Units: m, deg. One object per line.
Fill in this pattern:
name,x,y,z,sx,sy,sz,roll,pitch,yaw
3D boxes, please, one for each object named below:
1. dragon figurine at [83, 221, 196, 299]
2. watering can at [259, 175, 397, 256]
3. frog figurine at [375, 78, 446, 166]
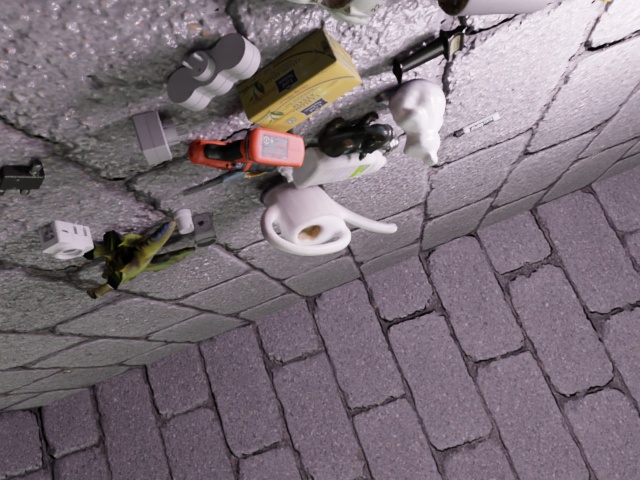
dragon figurine,-0.402,0.033,1.219,0.406,0.123,0.244,-22,176,28
watering can,0.004,-0.061,1.206,0.349,0.228,0.102,-10,142,-36
frog figurine,0.198,-0.227,1.000,0.121,0.161,0.137,-31,161,27
